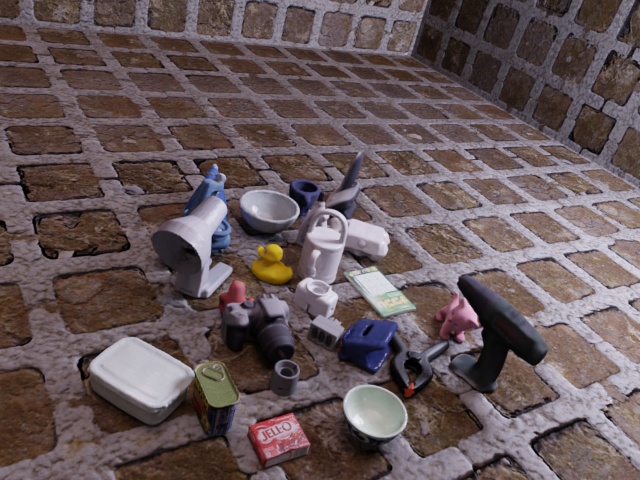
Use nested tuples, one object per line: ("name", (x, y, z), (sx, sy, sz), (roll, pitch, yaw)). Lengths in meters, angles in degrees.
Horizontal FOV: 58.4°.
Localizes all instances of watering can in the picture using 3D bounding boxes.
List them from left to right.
("watering can", (0.011, 0.004, 1.415), (0.101, 0.194, 0.172), (10, 32, -9))

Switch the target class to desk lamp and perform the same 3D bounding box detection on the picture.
("desk lamp", (-0.270, 0.019, 1.250), (0.117, 0.213, 0.203), (22, 32, 10))

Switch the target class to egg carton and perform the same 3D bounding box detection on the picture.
("egg carton", (0.117, 0.000, 1.587), (0.150, 0.069, 0.107), (17, 32, 3))

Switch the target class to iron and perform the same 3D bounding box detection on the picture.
("iron", (-0.297, -0.131, 1.542), (0.119, 0.141, 0.258), (9, 32, -10))

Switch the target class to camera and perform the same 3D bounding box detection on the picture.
("camera", (-0.115, 0.183, 1.171), (0.143, 0.101, 0.136), (-3, 36, -27))

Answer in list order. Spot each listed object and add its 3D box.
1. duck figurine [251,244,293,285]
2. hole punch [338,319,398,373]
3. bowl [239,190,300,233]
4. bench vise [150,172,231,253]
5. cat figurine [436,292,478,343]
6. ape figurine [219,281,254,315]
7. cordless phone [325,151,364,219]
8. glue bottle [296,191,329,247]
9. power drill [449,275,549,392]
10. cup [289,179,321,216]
("duck figurine", (-0.112, 0.052, 1.389), (0.104, 0.086, 0.078), (23, 32, 11))
("hole punch", (0.103, 0.213, 1.228), (0.101, 0.091, 0.109), (25, 33, 15))
("bowl", (-0.144, -0.067, 1.573), (0.167, 0.075, 0.167), (11, 32, -7))
("bench vise", (-0.283, -0.043, 1.336), (0.121, 0.220, 0.208), (26, 33, 17))
("cat figurine", (0.329, 0.178, 1.357), (0.067, 0.118, 0.127), (11, 32, -7))
("ape figurine", (-0.180, 0.128, 1.236), (0.077, 0.092, 0.076), (21, 32, 9))
("cordless phone", (0.080, -0.169, 1.725), (0.094, 0.185, 0.147), (17, 32, 3))
("glue bottle", (-0.010, -0.052, 1.515), (0.078, 0.173, 0.037), (22, 32, 10))
("power drill", (0.360, 0.213, 1.229), (0.228, 0.208, 0.076), (35, 37, 29))
("cup", (-0.049, -0.110, 1.661), (0.092, 0.095, 0.117), (6, 33, -15))
